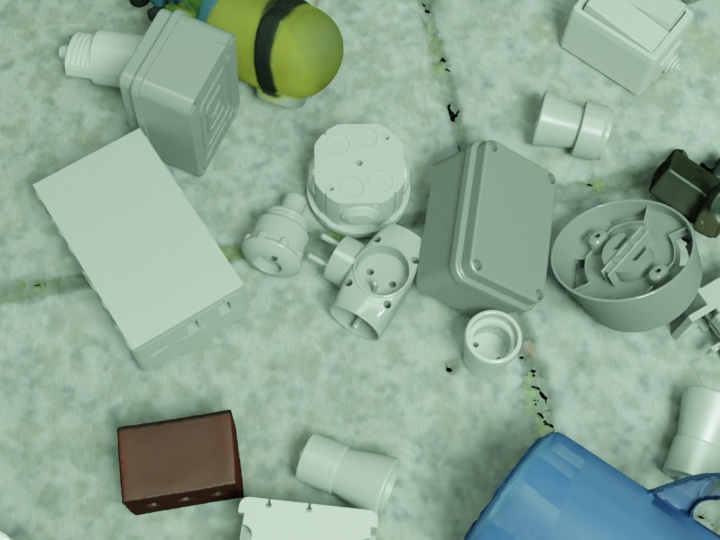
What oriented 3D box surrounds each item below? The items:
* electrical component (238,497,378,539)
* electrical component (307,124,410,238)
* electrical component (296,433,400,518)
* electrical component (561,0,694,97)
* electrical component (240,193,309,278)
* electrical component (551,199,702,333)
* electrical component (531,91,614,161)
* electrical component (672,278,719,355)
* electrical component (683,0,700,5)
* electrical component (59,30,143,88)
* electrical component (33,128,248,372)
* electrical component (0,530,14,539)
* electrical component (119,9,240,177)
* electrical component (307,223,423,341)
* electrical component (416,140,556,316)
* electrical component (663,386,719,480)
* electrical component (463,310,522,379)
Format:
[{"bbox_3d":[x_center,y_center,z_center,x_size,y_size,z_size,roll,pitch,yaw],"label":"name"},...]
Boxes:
[{"bbox_3d":[-0.035,0.183,0.707,0.089,0.055,0.050,6,67,1],"label":"electrical component"},{"bbox_3d":[-0.001,-0.069,0.819,0.080,0.051,0.080,0,67,-1],"label":"electrical component"},{"bbox_3d":[-0.011,0.138,0.736,0.065,0.044,0.044,20,68,12],"label":"electrical component"},{"bbox_3d":[0.222,-0.193,0.871,0.096,0.061,0.061,37,71,13],"label":"electrical component"},{"bbox_3d":[-0.058,-0.029,0.804,0.048,0.048,0.062,17,60,6],"label":"electrical component"},{"bbox_3d":[0.194,-0.005,0.774,0.099,0.064,0.099,-17,51,22],"label":"electrical component"},{"bbox_3d":[0.166,-0.113,0.844,0.055,0.045,0.045,15,67,5],"label":"electrical component"},{"bbox_3d":[0.275,0.034,0.786,0.081,0.042,0.063,-29,72,-12],"label":"electrical component"},{"bbox_3d":[0.293,-0.280,0.890,0.061,0.096,0.061,-26,70,-13],"label":"electrical component"},{"bbox_3d":[-0.200,-0.169,0.861,0.081,0.043,0.043,8,67,3],"label":"electrical component"},{"bbox_3d":[-0.158,-0.013,0.785,0.089,0.061,0.150,-31,71,-13],"label":"electrical component"},{"bbox_3d":[-0.201,0.220,0.669,0.150,0.089,0.061,31,70,11],"label":"electrical component"},{"bbox_3d":[-0.134,-0.132,0.809,0.057,0.113,0.078,23,68,5],"label":"electrical component"},{"bbox_3d":[0.000,0.000,0.792,0.079,0.044,0.077,29,69,11],"label":"electrical component"},{"bbox_3d":[0.094,-0.029,0.782,0.078,0.057,0.113,24,63,-29],"label":"electrical component"},{"bbox_3d":[0.237,0.119,0.750,0.044,0.044,0.065,23,73,8],"label":"electrical component"},{"bbox_3d":[0.093,0.055,0.770,0.040,0.046,0.040,0,67,-1],"label":"electrical component"}]
